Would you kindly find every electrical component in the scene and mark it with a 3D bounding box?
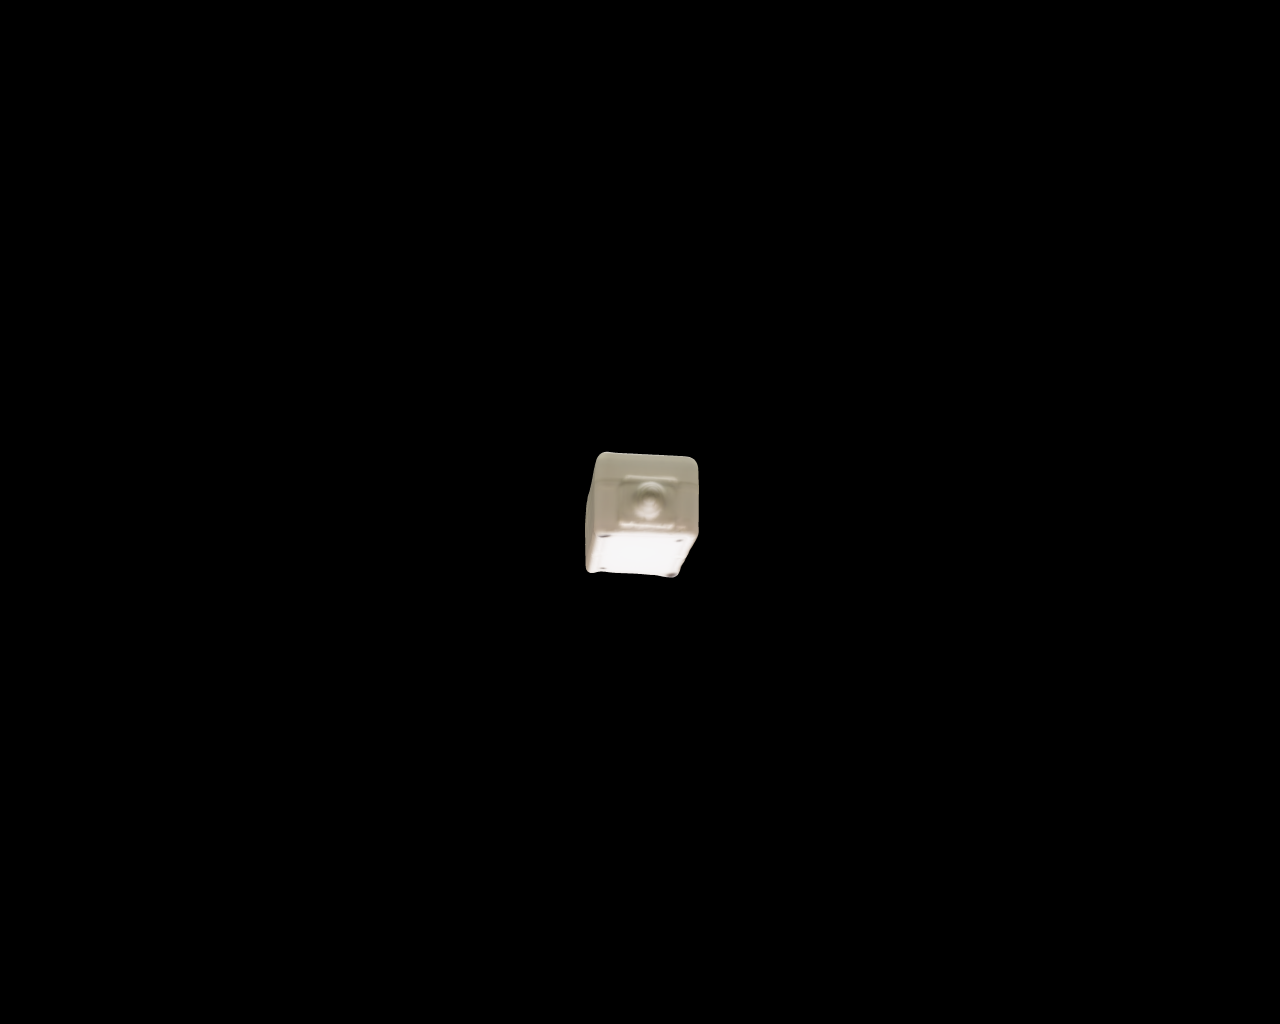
[{"bbox_3d":[0.001,-0.003,0.650,0.062,0.061,0.096,3,-22,-7],"label":"electrical component"}]
